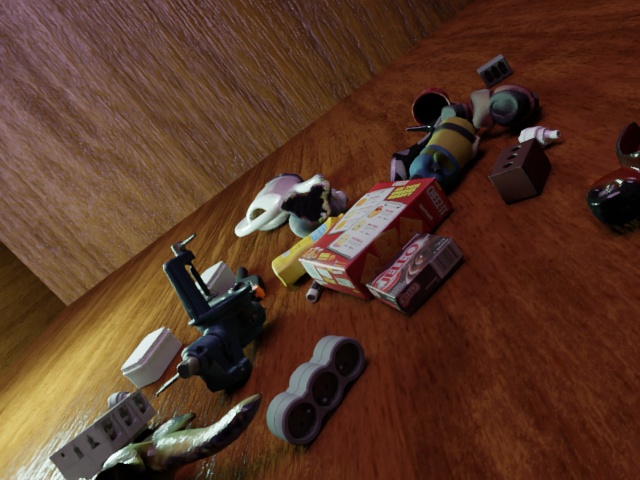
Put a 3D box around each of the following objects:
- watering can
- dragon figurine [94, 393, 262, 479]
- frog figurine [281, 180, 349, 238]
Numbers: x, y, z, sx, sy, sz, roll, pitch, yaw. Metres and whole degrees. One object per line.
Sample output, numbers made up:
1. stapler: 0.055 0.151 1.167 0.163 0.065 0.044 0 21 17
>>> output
1. watering can: -0.097 -0.119 1.437 0.343 0.103 0.229 -30 18 28
2. dragon figurine: -0.227 0.293 0.675 0.410 0.121 0.244 -37 9 0
3. frog figurine: 0.003 -0.058 1.143 0.137 0.124 0.158 -46 -20 4
